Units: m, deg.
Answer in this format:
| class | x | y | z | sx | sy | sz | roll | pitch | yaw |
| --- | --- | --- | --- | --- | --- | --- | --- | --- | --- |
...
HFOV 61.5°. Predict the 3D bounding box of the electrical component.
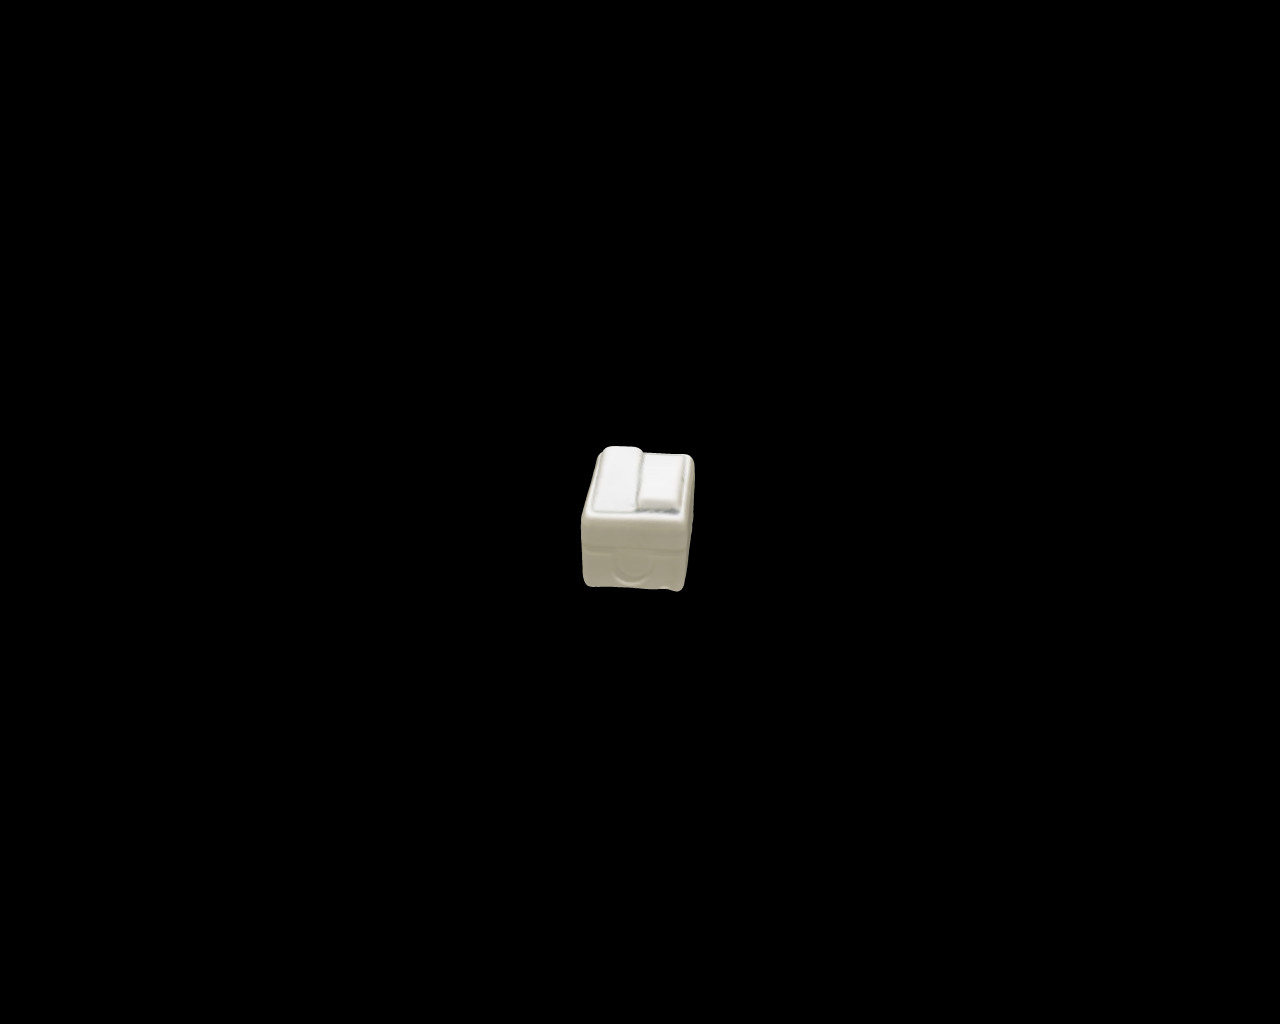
| class | x | y | z | sx | sy | sz | roll | pitch | yaw |
| --- | --- | --- | --- | --- | --- | --- | --- | --- | --- |
| electrical component | 0.001 | -0.003 | 0.650 | 0.062 | 0.061 | 0.096 | 3 | 34 | 5 |
